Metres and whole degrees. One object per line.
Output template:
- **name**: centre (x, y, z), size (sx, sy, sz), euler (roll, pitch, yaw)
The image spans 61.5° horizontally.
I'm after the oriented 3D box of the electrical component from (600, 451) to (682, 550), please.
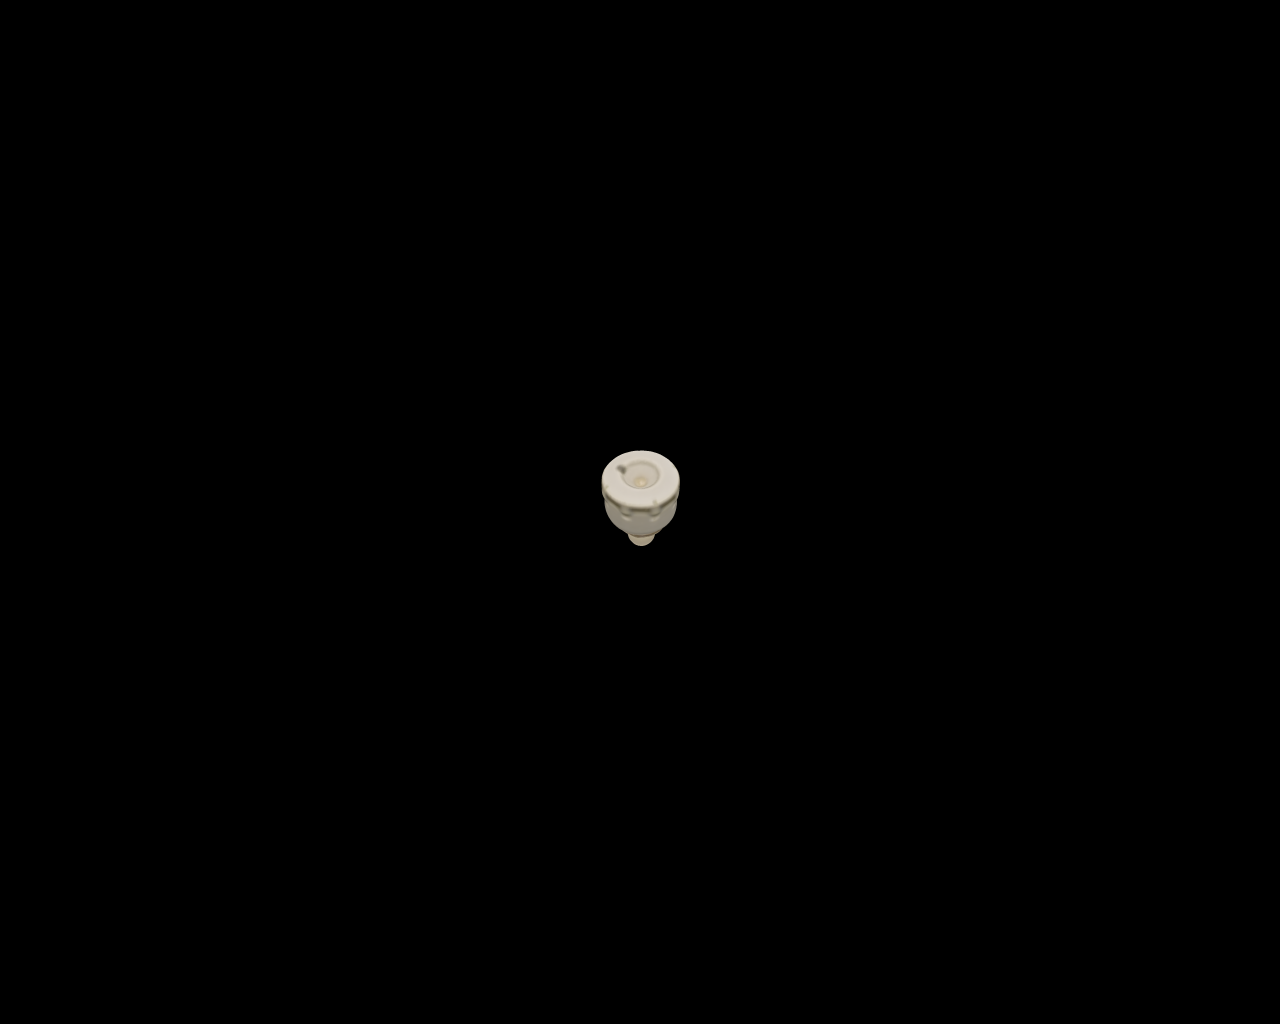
- **electrical component**: centre (0.001, -0.003, 0.650), size (0.048, 0.048, 0.062), euler (0, -41, 0)
